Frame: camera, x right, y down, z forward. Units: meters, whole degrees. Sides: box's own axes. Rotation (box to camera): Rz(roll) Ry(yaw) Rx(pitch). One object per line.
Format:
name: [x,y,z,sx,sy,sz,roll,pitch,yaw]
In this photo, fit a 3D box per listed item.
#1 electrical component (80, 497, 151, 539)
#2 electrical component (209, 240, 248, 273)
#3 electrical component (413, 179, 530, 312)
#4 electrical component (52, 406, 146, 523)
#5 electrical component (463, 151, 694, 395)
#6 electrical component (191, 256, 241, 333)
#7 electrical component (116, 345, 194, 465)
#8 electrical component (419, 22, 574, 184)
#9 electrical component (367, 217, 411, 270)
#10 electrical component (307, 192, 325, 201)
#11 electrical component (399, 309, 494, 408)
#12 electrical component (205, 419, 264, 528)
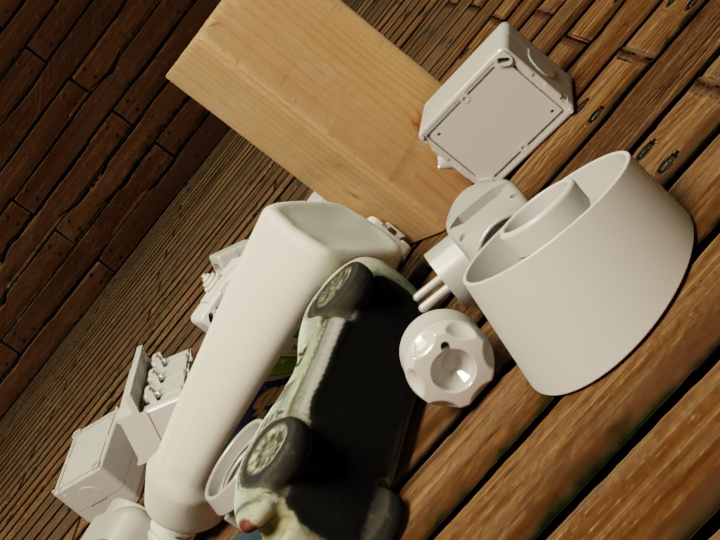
electrical component: [-0.167,0.202,0.767,0.095,0.054,0.059,-29,28,58]
electrical component: [-0.089,0.001,0.995,0.077,0.065,0.047,-26,8,-15]
electrical component: [0.060,-0.006,0.561,0.079,0.043,0.077,-39,16,6]
electrical component: [-0.232,0.179,0.999,0.062,0.061,0.096,-31,28,22]
electrical component: [0.095,-0.002,0.467,0.099,0.064,0.099,-39,8,7]
electrical component: [-0.083,0.032,0.822,0.061,0.096,0.061,-56,14,-13]
electrical component: [-0.171,0.116,0.951,0.063,0.078,0.121,-23,17,0]
electrical component: [0.083,-0.102,0.693,0.096,0.062,0.061,-45,17,29]
electrical component: [0.000,0.000,0.751,0.081,0.042,0.063,-27,28,58]
electrical component: [-0.017,-0.037,0.861,0.089,0.056,0.050,-54,14,-6]
electrical component: [0.040,0.040,0.530,0.043,0.043,0.062,-51,13,7]
electrical component: [-0.047,0.118,0.587,0.078,0.057,0.058,-35,23,49]
